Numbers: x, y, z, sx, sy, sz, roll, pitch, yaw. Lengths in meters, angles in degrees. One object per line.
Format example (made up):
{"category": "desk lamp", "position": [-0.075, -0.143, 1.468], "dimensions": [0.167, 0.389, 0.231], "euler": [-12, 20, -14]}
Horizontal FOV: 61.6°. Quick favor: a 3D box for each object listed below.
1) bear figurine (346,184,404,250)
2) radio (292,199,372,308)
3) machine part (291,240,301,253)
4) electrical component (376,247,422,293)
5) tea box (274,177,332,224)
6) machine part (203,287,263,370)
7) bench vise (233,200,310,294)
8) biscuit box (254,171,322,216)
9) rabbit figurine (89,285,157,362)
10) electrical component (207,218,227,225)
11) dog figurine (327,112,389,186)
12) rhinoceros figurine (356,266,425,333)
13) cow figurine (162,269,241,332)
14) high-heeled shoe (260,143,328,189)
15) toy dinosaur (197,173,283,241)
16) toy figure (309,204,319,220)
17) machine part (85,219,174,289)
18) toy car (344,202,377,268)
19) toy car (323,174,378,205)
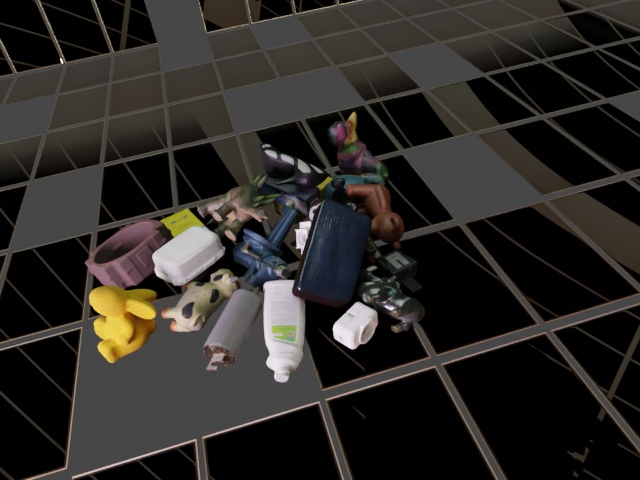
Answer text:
{"category": "bear figurine", "position": [0.146, -0.059, 1.419], "dimensions": [0.132, 0.120, 0.196], "euler": [-8, 44, 1]}
{"category": "radio", "position": [0.030, 0.033, 1.238], "dimensions": [0.131, 0.073, 0.229], "euler": [19, 71, -8]}
{"category": "machine part", "position": [-0.003, -0.004, 1.443], "dimensions": [0.139, 0.039, 0.084], "euler": [-30, 37, -21]}
{"category": "electrical component", "position": [0.197, 0.076, 1.300], "dimensions": [0.075, 0.047, 0.119], "euler": [-23, 40, -15]}
{"category": "tea box", "position": [-0.043, -0.128, 1.574], "dimensions": [0.098, 0.068, 0.169], "euler": [28, 51, 37]}
{"category": "machine part", "position": [-0.194, 0.194, 1.210], "dimensions": [0.079, 0.079, 0.243], "euler": [6, 43, 18]}
{"category": "bench vise", "position": [-0.121, 0.005, 1.353], "dimensions": [0.240, 0.128, 0.224], "euler": [-58, 28, -10]}
{"category": "biscuit box", "position": [-0.091, -0.135, 1.493], "dimensions": [0.203, 0.059, 0.063], "euler": [25, 53, 33]}
{"category": "rabbit figurine", "position": [-0.448, 0.171, 1.213], "dimensions": [0.162, 0.173, 0.122], "euler": [-18, 36, -4]}
{"category": "electrical component", "position": [-0.276, -0.053, 1.552], "dimensions": [0.102, 0.045, 0.078], "euler": [28, 24, 33]}
{"category": "dog figurine", "position": [0.111, -0.261, 1.589], "dimensions": [0.192, 0.218, 0.108], "euler": [24, 53, 34]}
{"category": "rhinoceros figurine", "position": [0.152, 0.127, 1.227], "dimensions": [0.112, 0.073, 0.191], "euler": [-33, 45, -25]}
{"category": "cow figurine", "position": [-0.268, 0.138, 1.286], "dimensions": [0.127, 0.085, 0.195], "euler": [6, 39, 27]}
{"category": "high-heeled shoe", "position": [-0.079, -0.218, 1.482], "dimensions": [0.145, 0.086, 0.249], "euler": [-15, 44, -12]}
{"category": "toy dinosaur", "position": [-0.211, -0.092, 1.415], "dimensions": [0.198, 0.105, 0.472], "euler": [-34, 21, -17]}
{"category": "toy figure", "position": [0.028, -0.016, 1.374], "dimensions": [0.082, 0.089, 0.180], "euler": [-19, 67, -13]}
{"category": "machine part", "position": [-0.492, 0.037, 1.410], "dimensions": [0.202, 0.087, 0.201], "euler": [10, 46, 46]}
{"category": "toy car", "position": [0.102, -0.008, 1.365], "dimensions": [0.053, 0.089, 0.202], "euler": [-11, 50, -16]}
{"category": "toy car", "position": [0.086, -0.145, 1.540], "dimensions": [0.162, 0.109, 0.103], "euler": [-8, 36, -3]}
